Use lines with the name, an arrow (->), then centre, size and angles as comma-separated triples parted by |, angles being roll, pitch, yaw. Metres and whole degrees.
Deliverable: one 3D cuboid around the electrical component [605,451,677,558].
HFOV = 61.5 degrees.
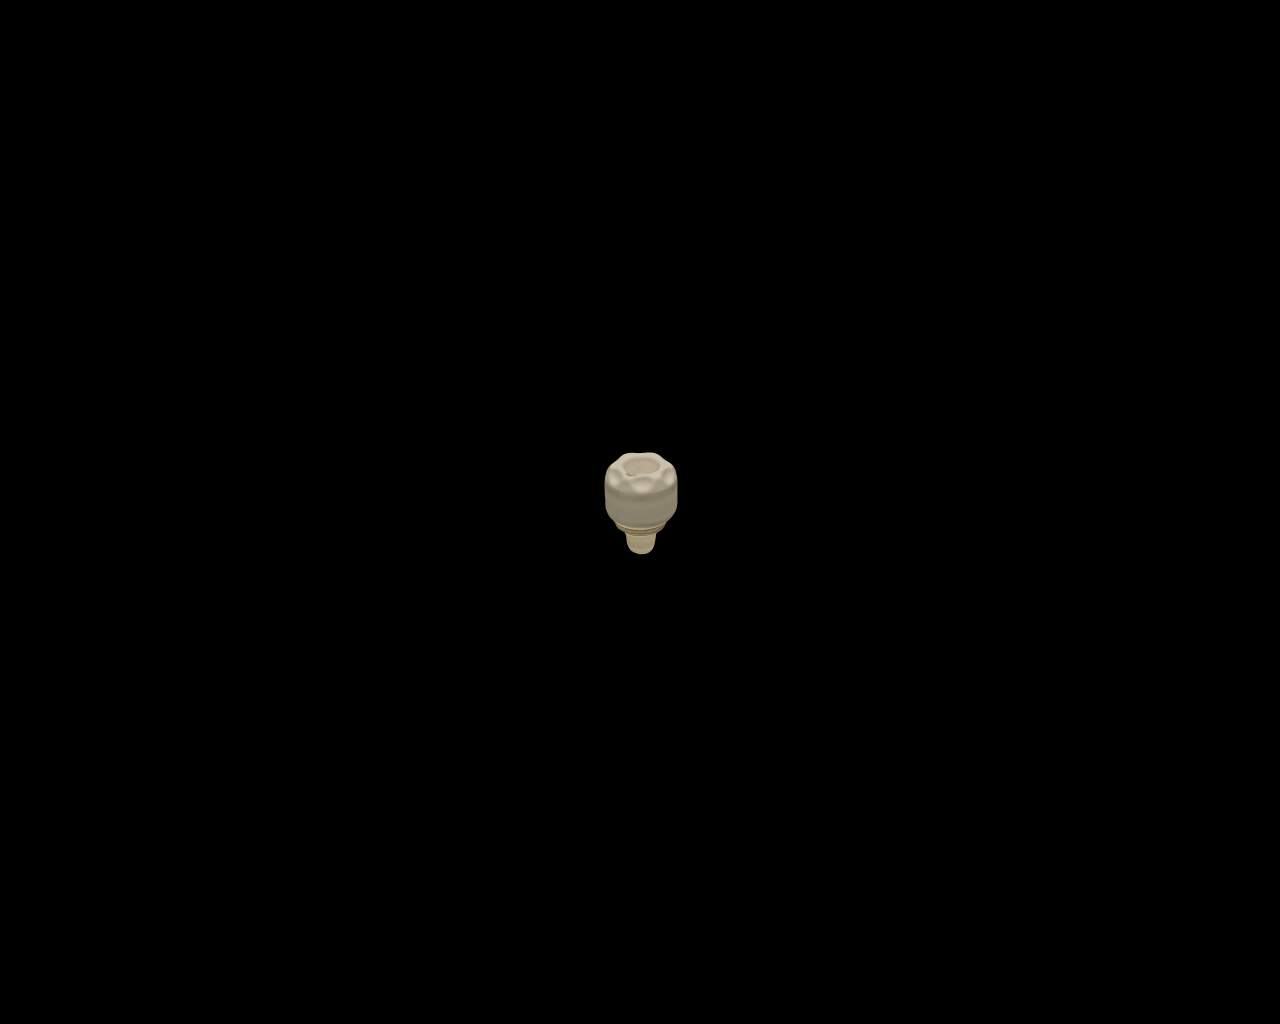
electrical component -> 0.001, -0.003, 0.650 | 0.043, 0.062, 0.043 | 0, 31, 0
